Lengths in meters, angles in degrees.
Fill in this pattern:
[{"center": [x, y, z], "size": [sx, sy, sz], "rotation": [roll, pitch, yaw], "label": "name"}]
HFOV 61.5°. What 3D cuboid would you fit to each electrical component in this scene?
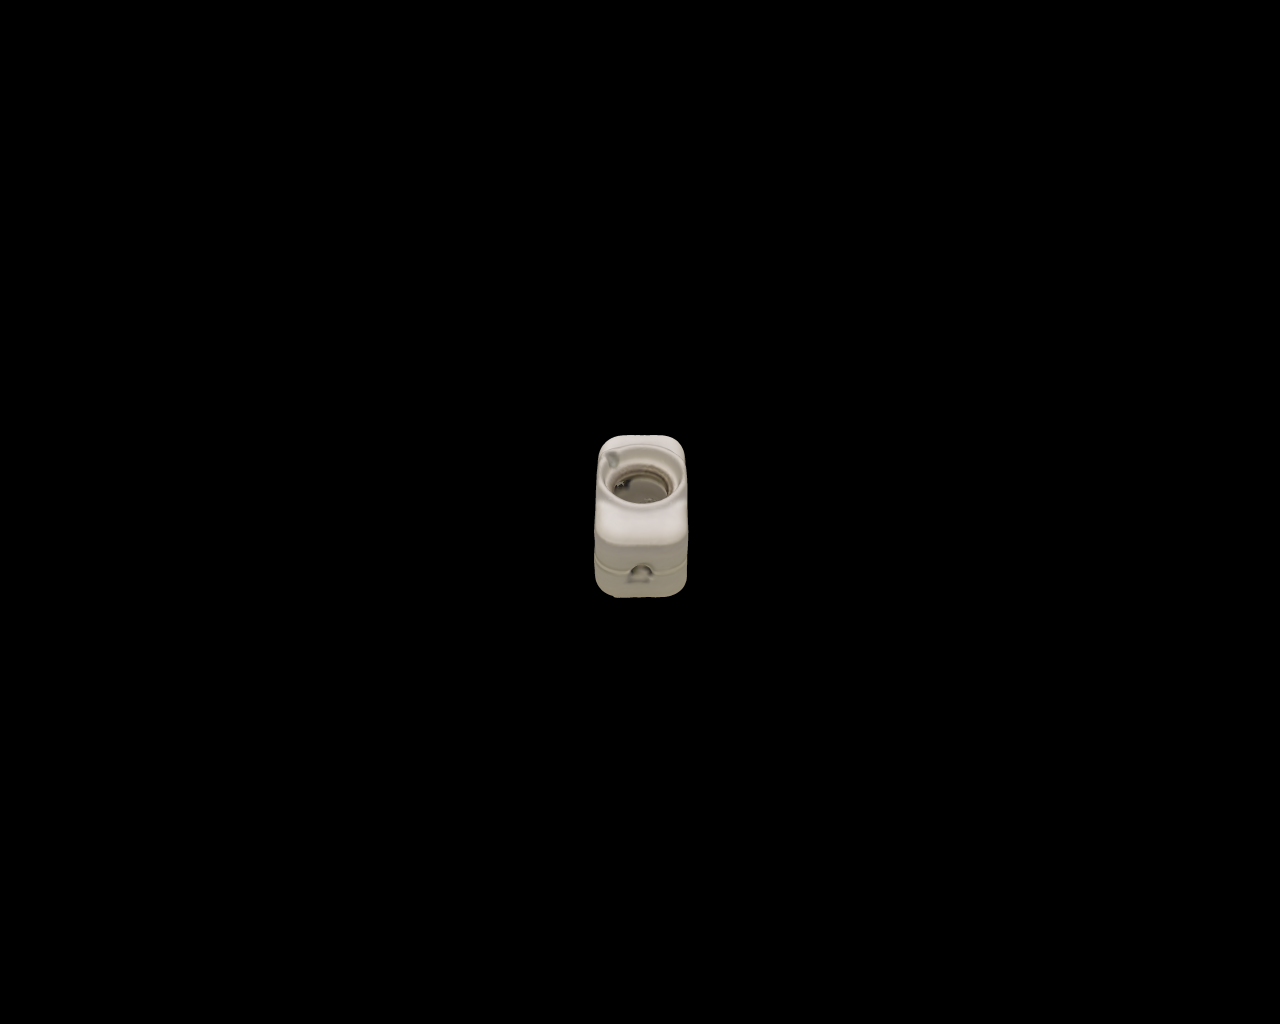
[{"center": [0.001, -0.003, 0.650], "size": [0.054, 0.059, 0.095], "rotation": [0, 44, 0], "label": "electrical component"}]
